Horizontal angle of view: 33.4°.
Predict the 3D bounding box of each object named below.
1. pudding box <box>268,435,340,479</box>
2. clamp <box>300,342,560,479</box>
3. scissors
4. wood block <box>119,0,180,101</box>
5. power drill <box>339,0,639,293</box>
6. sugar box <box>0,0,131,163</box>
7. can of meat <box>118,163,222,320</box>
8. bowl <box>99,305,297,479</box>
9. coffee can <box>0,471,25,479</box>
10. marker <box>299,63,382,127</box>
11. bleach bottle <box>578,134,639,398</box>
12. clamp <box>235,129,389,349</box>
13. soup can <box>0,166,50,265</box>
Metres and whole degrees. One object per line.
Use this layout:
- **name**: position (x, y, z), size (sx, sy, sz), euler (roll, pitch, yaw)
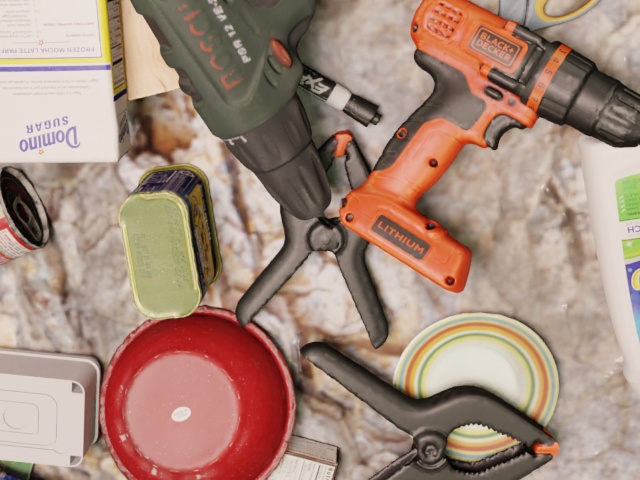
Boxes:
- **pudding box**: position (-0.048, 0.204, 0.882), size (0.113, 0.039, 0.090), euler (15, 103, -4)
- **clamp**: position (0.079, 0.151, 0.837), size (0.210, 0.036, 0.164), euler (-7, 101, 1)
- **scissors**: position (0.122, -0.161, 0.782), size (0.202, 0.016, 0.096), euler (-36, 99, 12)
- **wood block**: position (-0.151, -0.204, 0.747), size (0.091, 0.090, 0.206), euler (-12, 105, 7)
- **power drill**: position (0.114, -0.060, 0.749), size (0.184, 0.057, 0.188), euler (32, 95, 15)
- **sugar box**: position (-0.178, -0.140, 0.697), size (0.093, 0.048, 0.176), euler (1, 110, 4)
- **can of meat**: position (-0.113, 0.001, 0.805), size (0.057, 0.084, 0.102), euler (-6, 105, 5)
- **bowl**: position (-0.101, 0.131, 0.828), size (0.162, 0.055, 0.162), euler (-1, 85, 7)
- **coffee can**: position (-0.262, 0.239, 0.858), size (0.140, 0.103, 0.103), euler (22, 106, -9)
- **marker**: position (-0.008, -0.120, 0.799), size (0.121, 0.020, 0.020), euler (29, 105, -5)
- **bleach bottle**: position (0.267, 0.031, 0.805), size (0.102, 0.068, 0.251), euler (-14, 107, 9)
- **clamp**: position (-0.005, 0.001, 0.822), size (0.120, 0.039, 0.171), euler (0, 100, -5)
- **soup can**: position (-0.270, -0.006, 0.820), size (0.102, 0.068, 0.068), euler (-23, 103, 10)
